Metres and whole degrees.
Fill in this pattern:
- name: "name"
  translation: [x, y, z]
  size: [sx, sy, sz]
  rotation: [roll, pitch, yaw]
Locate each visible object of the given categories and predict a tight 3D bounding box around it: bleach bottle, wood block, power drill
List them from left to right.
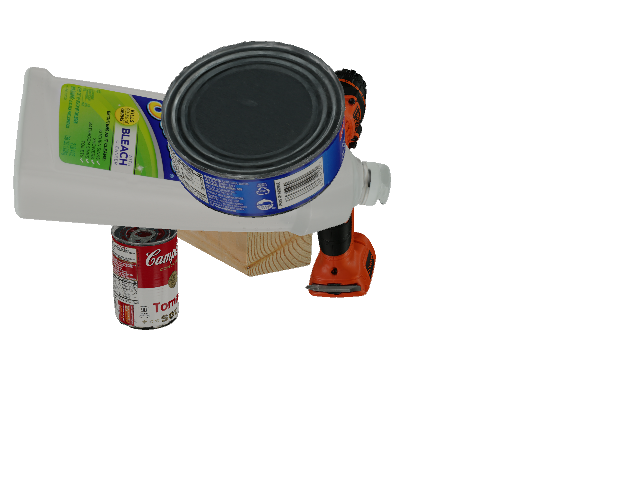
- name: "bleach bottle"
  translation: [-0.077, -0.055, 0.731]
  size: [0.250, 0.102, 0.068]
  rotation: [4, -32, -12]
- name: "wood block"
  translation: [-0.104, -0.033, 1.291]
  size: [0.090, 0.090, 0.206]
  rotation: [-10, 21, -34]
- name: "power drill"
  translation: [0.017, -0.055, 0.991]
  size: [0.057, 0.188, 0.184]
  rotation: [-1, 23, 13]

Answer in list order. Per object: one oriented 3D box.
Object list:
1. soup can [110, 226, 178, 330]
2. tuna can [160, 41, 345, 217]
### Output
- name: "soup can"
  translation: [-0.183, 0.034, 1.115]
  size: [0.068, 0.102, 0.068]
  rotation: [2, 25, -1]
- name: "tuna can"
  translation: [-0.030, -0.053, 0.506]
  size: [0.086, 0.086, 0.034]
  rotation: [0, -36, 4]
